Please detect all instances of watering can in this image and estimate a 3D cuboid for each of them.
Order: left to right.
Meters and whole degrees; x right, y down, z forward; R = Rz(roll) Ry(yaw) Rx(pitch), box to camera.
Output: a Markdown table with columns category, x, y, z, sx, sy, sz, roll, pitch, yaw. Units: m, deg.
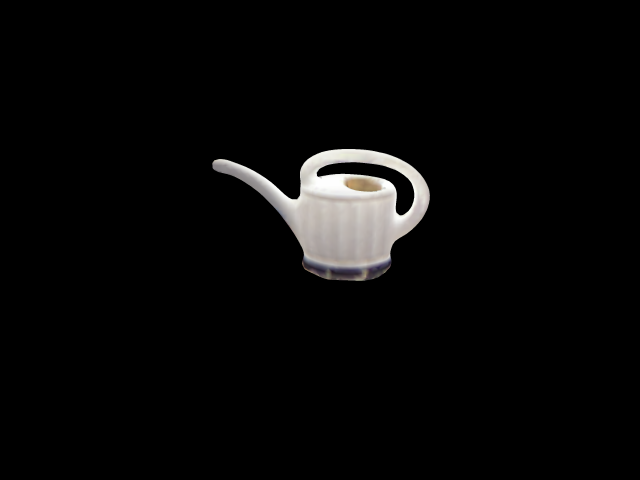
| category | x | y | z | sx | sy | sz | roll | pitch | yaw |
| --- | --- | --- | --- | --- | --- | --- | --- | --- | --- |
| watering can | 0.003 | -0.043 | 0.850 | 0.347 | 0.220 | 0.106 | 2 | 24 | 3 |
